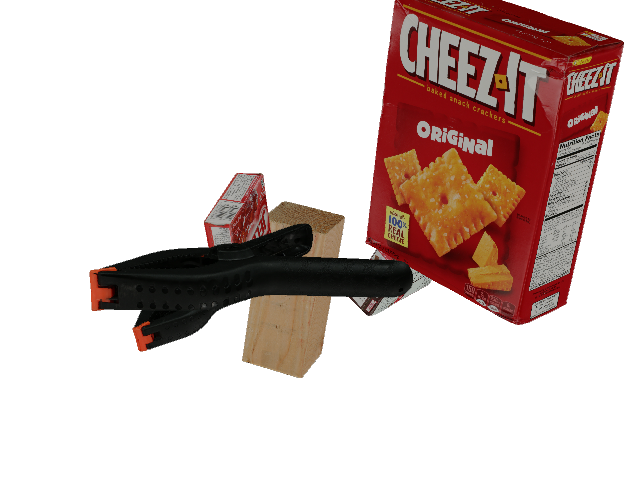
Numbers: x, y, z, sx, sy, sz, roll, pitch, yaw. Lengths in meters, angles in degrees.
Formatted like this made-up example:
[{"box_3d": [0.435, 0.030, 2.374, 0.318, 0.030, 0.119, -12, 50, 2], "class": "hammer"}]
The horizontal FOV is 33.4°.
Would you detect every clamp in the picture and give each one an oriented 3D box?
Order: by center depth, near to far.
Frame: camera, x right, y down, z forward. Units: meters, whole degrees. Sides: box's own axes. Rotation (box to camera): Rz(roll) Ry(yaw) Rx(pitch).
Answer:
[{"box_3d": [-0.052, 0.023, 0.740, 0.209, 0.036, 0.165, -9, 14, -33], "class": "clamp"}, {"box_3d": [-0.129, 0.067, 1.158, 0.120, 0.039, 0.171, -6, 25, 34], "class": "clamp"}]

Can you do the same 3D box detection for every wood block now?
[{"box_3d": [-0.037, 0.064, 1.425, 0.090, 0.206, 0.090, 15, 21, 13], "class": "wood block"}]

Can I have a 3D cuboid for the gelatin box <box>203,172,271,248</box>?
[{"box_3d": [-0.073, -0.010, 0.979, 0.030, 0.073, 0.089, 5, 36, 17], "class": "gelatin box"}]

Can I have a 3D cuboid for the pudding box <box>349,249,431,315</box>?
[{"box_3d": [0.091, 0.024, 1.116, 0.113, 0.039, 0.090, -26, -25, -43], "class": "pudding box"}]

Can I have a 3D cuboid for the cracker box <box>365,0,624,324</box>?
[{"box_3d": [0.120, -0.066, 0.803, 0.071, 0.214, 0.164, -20, 38, -38], "class": "cracker box"}]
